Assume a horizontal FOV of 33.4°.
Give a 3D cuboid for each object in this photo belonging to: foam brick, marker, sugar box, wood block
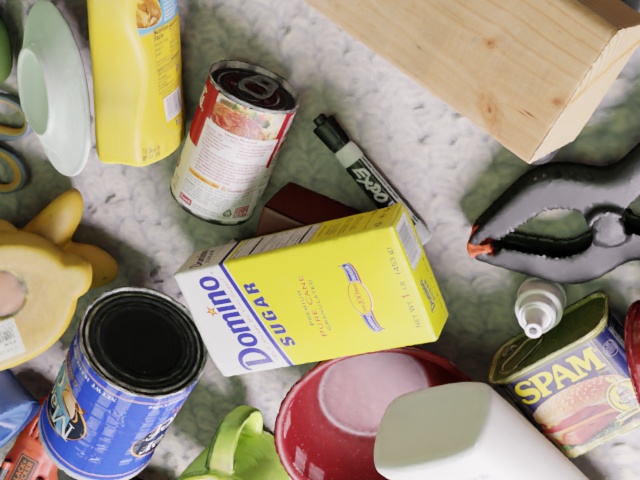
[{"bbox_3d":[-0.005,0.001,0.796,0.078,0.051,0.053,24,121,7],"label":"foam brick"},{"bbox_3d":[0.037,-0.043,0.778,0.020,0.020,0.121,-36,99,29],"label":"marker"},{"bbox_3d":[-0.008,0.039,0.757,0.176,0.048,0.093,-15,110,24],"label":"sugar box"},{"bbox_3d":[0.080,-0.148,0.642,0.206,0.090,0.090,39,119,16],"label":"wood block"}]

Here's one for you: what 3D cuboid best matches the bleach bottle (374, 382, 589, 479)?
[{"bbox_3d":[0.156,0.198,0.794,0.103,0.068,0.250,-19,131,40],"label":"bleach bottle"}]

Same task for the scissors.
[{"bbox_3d":[-0.321,-0.082,0.887,0.202,0.016,0.096,-1,114,20],"label":"scissors"}]

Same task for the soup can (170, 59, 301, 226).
[{"bbox_3d":[-0.063,-0.069,0.773,0.068,0.068,0.102,27,121,5],"label":"soup can"}]

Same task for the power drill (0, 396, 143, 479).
[{"bbox_3d":[-0.212,0.257,0.960,0.187,0.057,0.184,28,99,1],"label":"power drill"}]

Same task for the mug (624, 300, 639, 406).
[{"bbox_3d":[0.265,0.080,0.713,0.082,0.117,0.093,-16,64,34],"label":"mug"}]

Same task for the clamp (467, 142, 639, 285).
[{"bbox_3d":[0.198,-0.026,0.716,0.210,0.036,0.164,-5,121,23],"label":"clamp"}]

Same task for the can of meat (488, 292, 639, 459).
[{"bbox_3d":[0.188,0.100,0.773,0.102,0.057,0.084,-34,103,30],"label":"can of meat"}]

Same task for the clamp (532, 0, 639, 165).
[{"bbox_3d":[0.158,-0.132,0.681,0.172,0.039,0.120,-37,96,32],"label":"clamp"}]

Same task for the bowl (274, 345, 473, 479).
[{"bbox_3d":[0.045,0.133,0.823,0.162,0.055,0.162,-1,119,-2],"label":"bowl"}]

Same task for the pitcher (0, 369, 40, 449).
[{"bbox_3d":[-0.358,0.091,0.906,0.243,0.144,0.149,51,124,10],"label":"pitcher"}]

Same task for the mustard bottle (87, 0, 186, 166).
[{"bbox_3d":[-0.128,-0.154,0.738,0.058,0.096,0.192,7,116,12],"label":"mustard bottle"}]

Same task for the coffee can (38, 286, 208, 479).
[{"bbox_3d":[-0.161,0.119,0.861,0.103,0.102,0.140,34,133,1],"label":"coffee can"}]
